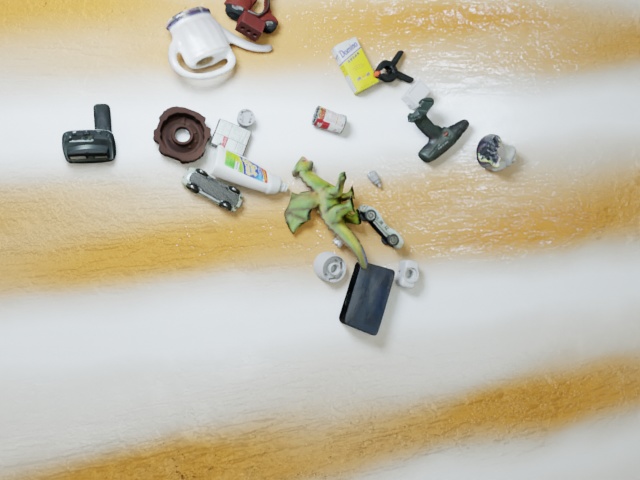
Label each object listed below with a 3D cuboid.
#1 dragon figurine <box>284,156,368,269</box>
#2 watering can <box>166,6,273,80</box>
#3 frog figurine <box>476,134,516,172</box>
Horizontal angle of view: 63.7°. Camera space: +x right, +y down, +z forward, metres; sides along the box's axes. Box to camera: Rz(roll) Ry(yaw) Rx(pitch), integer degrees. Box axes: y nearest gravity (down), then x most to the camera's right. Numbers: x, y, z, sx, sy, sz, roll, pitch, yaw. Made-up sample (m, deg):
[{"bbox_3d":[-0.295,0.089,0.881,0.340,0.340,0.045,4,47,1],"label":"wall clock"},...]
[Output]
[{"bbox_3d":[0.005,-0.085,1.696,0.242,0.122,0.412,-12,85,8],"label":"dragon figurine"},{"bbox_3d":[-0.334,-0.633,1.633,0.352,0.103,0.224,-32,94,-29],"label":"watering can"},{"bbox_3d":[0.652,-0.323,1.903,0.160,0.121,0.138,-9,80,-51],"label":"frog figurine"}]
